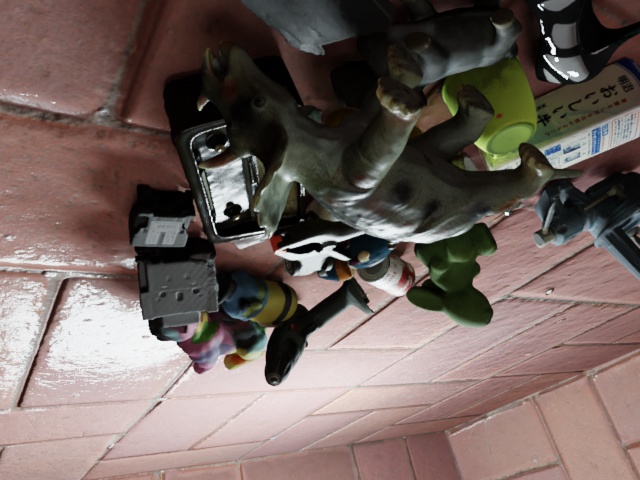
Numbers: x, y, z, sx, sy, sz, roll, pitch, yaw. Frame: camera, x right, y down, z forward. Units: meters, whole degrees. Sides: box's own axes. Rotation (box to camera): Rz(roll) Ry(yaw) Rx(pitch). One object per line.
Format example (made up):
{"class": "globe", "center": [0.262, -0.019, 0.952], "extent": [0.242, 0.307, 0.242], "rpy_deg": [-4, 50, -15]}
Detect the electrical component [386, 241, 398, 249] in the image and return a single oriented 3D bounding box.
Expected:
{"class": "electrical component", "center": [0.105, -0.040, 0.769], "extent": [0.045, 0.102, 0.078], "rpy_deg": [-13, 176, 2]}

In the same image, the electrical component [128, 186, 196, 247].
{"class": "electrical component", "center": [-0.213, -0.018, 0.706], "extent": [0.075, 0.048, 0.119], "rpy_deg": [4, 144, -30]}

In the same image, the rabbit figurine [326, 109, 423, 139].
{"class": "rabbit figurine", "center": [0.064, -0.088, 0.667], "extent": [0.162, 0.122, 0.173], "rpy_deg": [-17, 172, -22]}

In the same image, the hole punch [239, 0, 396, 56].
{"class": "hole punch", "center": [-0.005, -0.222, 0.425], "extent": [0.116, 0.092, 0.142], "rpy_deg": [0, 167, 39]}

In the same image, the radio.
{"class": "radio", "center": [-0.088, -0.088, 0.609], "extent": [0.131, 0.073, 0.229], "rpy_deg": [-14, 150, -9]}

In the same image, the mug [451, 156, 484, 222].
{"class": "mug", "center": [0.184, -0.058, 0.782], "extent": [0.107, 0.081, 0.109], "rpy_deg": [-20, 136, 30]}

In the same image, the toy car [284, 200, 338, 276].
{"class": "toy car", "center": [-0.002, -0.002, 0.822], "extent": [0.073, 0.056, 0.201], "rpy_deg": [-8, 152, -25]}

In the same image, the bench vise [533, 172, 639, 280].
{"class": "bench vise", "center": [0.471, -0.009, 0.857], "extent": [0.224, 0.241, 0.128], "rpy_deg": [-21, 151, -22]}

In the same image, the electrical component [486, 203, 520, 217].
{"class": "electrical component", "center": [0.297, -0.062, 0.885], "extent": [0.063, 0.021, 0.094], "rpy_deg": [-18, 152, 7]}

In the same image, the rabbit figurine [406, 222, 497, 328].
{"class": "rabbit figurine", "center": [0.224, 0.072, 0.913], "extent": [0.159, 0.170, 0.121], "rpy_deg": [-22, 172, 37]}

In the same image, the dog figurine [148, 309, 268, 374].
{"class": "dog figurine", "center": [-0.193, 0.149, 0.950], "extent": [0.192, 0.108, 0.219], "rpy_deg": [-10, 148, -6]}

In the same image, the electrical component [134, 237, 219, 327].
{"class": "electrical component", "center": [-0.209, 0.066, 0.794], "extent": [0.115, 0.058, 0.134], "rpy_deg": [-6, 123, -14]}

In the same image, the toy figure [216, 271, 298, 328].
{"class": "toy figure", "center": [-0.110, 0.101, 0.927], "extent": [0.089, 0.082, 0.180], "rpy_deg": [-25, 147, 22]}

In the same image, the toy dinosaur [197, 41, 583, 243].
{"class": "toy dinosaur", "center": [0.078, -0.058, 0.513], "extent": [0.404, 0.131, 0.192], "rpy_deg": [19, 133, -31]}

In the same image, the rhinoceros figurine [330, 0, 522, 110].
{"class": "rhinoceros figurine", "center": [0.102, -0.188, 0.537], "extent": [0.190, 0.073, 0.112], "rpy_deg": [-19, 159, 6]}

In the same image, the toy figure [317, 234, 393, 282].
{"class": "toy figure", "center": [0.058, 0.029, 0.894], "extent": [0.154, 0.058, 0.064], "rpy_deg": [-38, 162, 32]}

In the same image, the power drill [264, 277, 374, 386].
{"class": "power drill", "center": [-0.005, 0.154, 0.970], "extent": [0.207, 0.232, 0.086], "rpy_deg": [-40, 101, 9]}

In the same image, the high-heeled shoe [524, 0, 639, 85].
{"class": "high-heeled shoe", "center": [0.211, -0.234, 0.531], "extent": [0.248, 0.086, 0.145], "rpy_deg": [23, 168, -24]}
